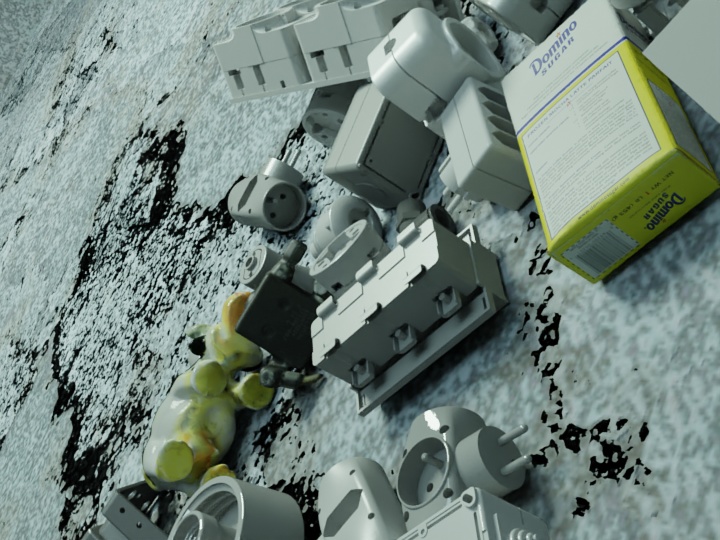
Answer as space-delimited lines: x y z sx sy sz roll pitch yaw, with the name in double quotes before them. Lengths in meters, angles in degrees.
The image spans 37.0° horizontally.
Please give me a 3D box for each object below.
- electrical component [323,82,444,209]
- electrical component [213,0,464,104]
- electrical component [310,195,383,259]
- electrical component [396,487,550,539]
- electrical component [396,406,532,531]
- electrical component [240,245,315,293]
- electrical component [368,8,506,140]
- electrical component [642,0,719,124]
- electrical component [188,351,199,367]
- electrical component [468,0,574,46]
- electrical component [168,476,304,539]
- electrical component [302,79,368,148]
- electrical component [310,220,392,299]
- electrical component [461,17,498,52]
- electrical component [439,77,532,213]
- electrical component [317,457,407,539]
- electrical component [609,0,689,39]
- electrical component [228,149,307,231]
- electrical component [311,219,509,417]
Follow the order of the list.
"electrical component" 0.021 -0.102 0.823 0.061 0.062 0.096 -1 62 57
"electrical component" -0.020 -0.194 0.882 0.186 0.060 0.105 -2 25 42
"electrical component" -0.016 -0.026 0.832 0.062 0.048 0.048 -34 37 50
"electrical component" 0.058 0.156 0.527 0.096 0.061 0.061 -41 34 29
"electrical component" 0.062 0.109 0.582 0.079 0.044 0.077 -38 35 34
"electrical component" -0.061 0.008 0.847 0.044 0.065 0.044 -38 35 34
"electrical component" 0.061 -0.137 0.760 0.059 0.095 0.053 -43 33 27
"electrical component" 0.228 -0.131 0.527 0.150 0.062 0.089 -49 31 18
"electrical component" -0.132 0.075 0.928 0.035 0.035 0.061 -61 26 -2
"electrical component" 0.115 -0.211 0.786 0.059 0.054 0.095 -53 29 11
"electrical component" -0.095 0.193 0.734 0.108 0.060 0.108 -38 35 34
"electrical component" -0.016 -0.138 0.926 0.055 0.055 0.047 -17 46 51
"electrical component" 0.000 0.000 0.764 0.055 0.047 0.055 -41 14 13
"electrical component" 0.075 -0.163 0.825 0.061 0.035 0.035 -44 32 32
"electrical component" 0.078 -0.071 0.723 0.075 0.047 0.083 -54 27 33
"electrical component" -0.005 0.164 0.637 0.079 0.043 0.077 -52 30 13
"electrical component" 0.179 -0.168 0.644 0.048 0.055 0.066 -39 35 32
"electrical component" -0.076 -0.075 0.970 0.077 0.043 0.079 11 72 60
"electrical component" 0.027 0.027 0.693 0.121 0.063 0.078 -42 33 29
